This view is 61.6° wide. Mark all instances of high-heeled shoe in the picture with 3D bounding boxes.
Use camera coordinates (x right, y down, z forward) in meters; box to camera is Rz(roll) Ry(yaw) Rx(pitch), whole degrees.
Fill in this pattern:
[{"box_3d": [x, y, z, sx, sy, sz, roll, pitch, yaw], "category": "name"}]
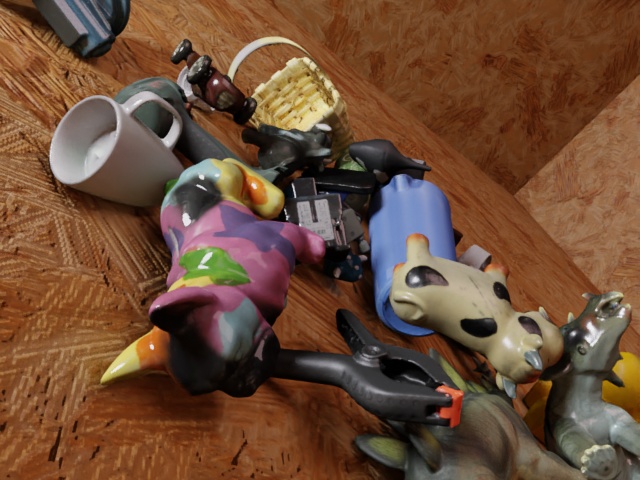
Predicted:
[{"box_3d": [0.122, -0.126, 0.987, 0.145, 0.086, 0.248, 13, -5, 3], "category": "high-heeled shoe"}]

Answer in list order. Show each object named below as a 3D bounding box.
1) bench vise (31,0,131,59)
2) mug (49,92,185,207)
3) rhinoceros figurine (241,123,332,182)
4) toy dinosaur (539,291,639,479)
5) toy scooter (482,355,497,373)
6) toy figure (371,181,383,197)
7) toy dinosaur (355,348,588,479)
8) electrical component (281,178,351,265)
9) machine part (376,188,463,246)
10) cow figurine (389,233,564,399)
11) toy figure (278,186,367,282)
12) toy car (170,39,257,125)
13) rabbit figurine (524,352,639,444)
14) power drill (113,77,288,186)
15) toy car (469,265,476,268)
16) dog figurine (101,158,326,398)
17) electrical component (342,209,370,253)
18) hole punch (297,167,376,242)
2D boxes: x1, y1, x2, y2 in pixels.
[{"box_3d": [-0.324, -0.355, 0.702, 0.223, 0.129, 0.241, 45, 38, -12], "category": "bench vise"}, {"box_3d": [-0.171, -0.082, 0.498, 0.081, 0.109, 0.107, 42, 4, 28], "category": "mug"}, {"box_3d": [-0.040, -0.134, 0.786, 0.112, 0.073, 0.190, 5, 18, 20], "category": "rhinoceros figurine"}, {"box_3d": [0.330, 0.260, 0.636, 0.192, 0.131, 0.404, -112, -178, -71], "category": "toy dinosaur"}, {"box_3d": [0.254, 0.149, 0.799, 0.184, 0.075, 0.135, 40, -10, 46], "category": "toy scooter"}, {"box_3d": [0.132, -0.132, 1.134, 0.089, 0.082, 0.180, 43, 24, 8], "category": "toy figure"}, {"box_3d": [0.152, 0.198, 0.511, 0.199, 0.105, 0.471, 46, 15, 20], "category": "toy dinosaur"}, {"box_3d": [-0.009, -0.030, 0.648, 0.075, 0.047, 0.119, -3, 68, -8], "category": "electrical component"}, {"box_3d": [0.172, -0.031, 0.990, 0.179, 0.056, 0.179, 28, 9, -5], "category": "machine part"}, {"box_3d": [0.168, 0.083, 0.575, 0.195, 0.085, 0.127, 23, 42, 0], "category": "cow figurine"}, {"box_3d": [0.000, -0.003, 0.694, 0.154, 0.064, 0.057, 53, -12, 17], "category": "toy figure"}, {"box_3d": [-0.146, -0.207, 0.704, 0.089, 0.053, 0.202, 34, 8, -36], "category": "toy car"}, {"box_3d": [0.397, 0.239, 0.753, 0.162, 0.173, 0.122, 44, 17, 18], "category": "rabbit figurine"}, {"box_3d": [-0.139, -0.120, 0.649, 0.207, 0.086, 0.232, 43, 13, -8], "category": "power drill"}, {"box_3d": [0.288, 0.130, 0.885, 0.201, 0.056, 0.073, 60, 21, -2], "category": "toy car"}, {"box_3d": [-0.093, 0.025, 0.423, 0.191, 0.108, 0.219, 45, 24, 6], "category": "dog figurine"}, {"box_3d": [0.031, -0.014, 0.752, 0.063, 0.021, 0.094, -34, 99, -27], "category": "electrical component"}, {"box_3d": [0.022, -0.061, 0.828, 0.116, 0.092, 0.142, 11, 24, 7], "category": "hole punch"}]
